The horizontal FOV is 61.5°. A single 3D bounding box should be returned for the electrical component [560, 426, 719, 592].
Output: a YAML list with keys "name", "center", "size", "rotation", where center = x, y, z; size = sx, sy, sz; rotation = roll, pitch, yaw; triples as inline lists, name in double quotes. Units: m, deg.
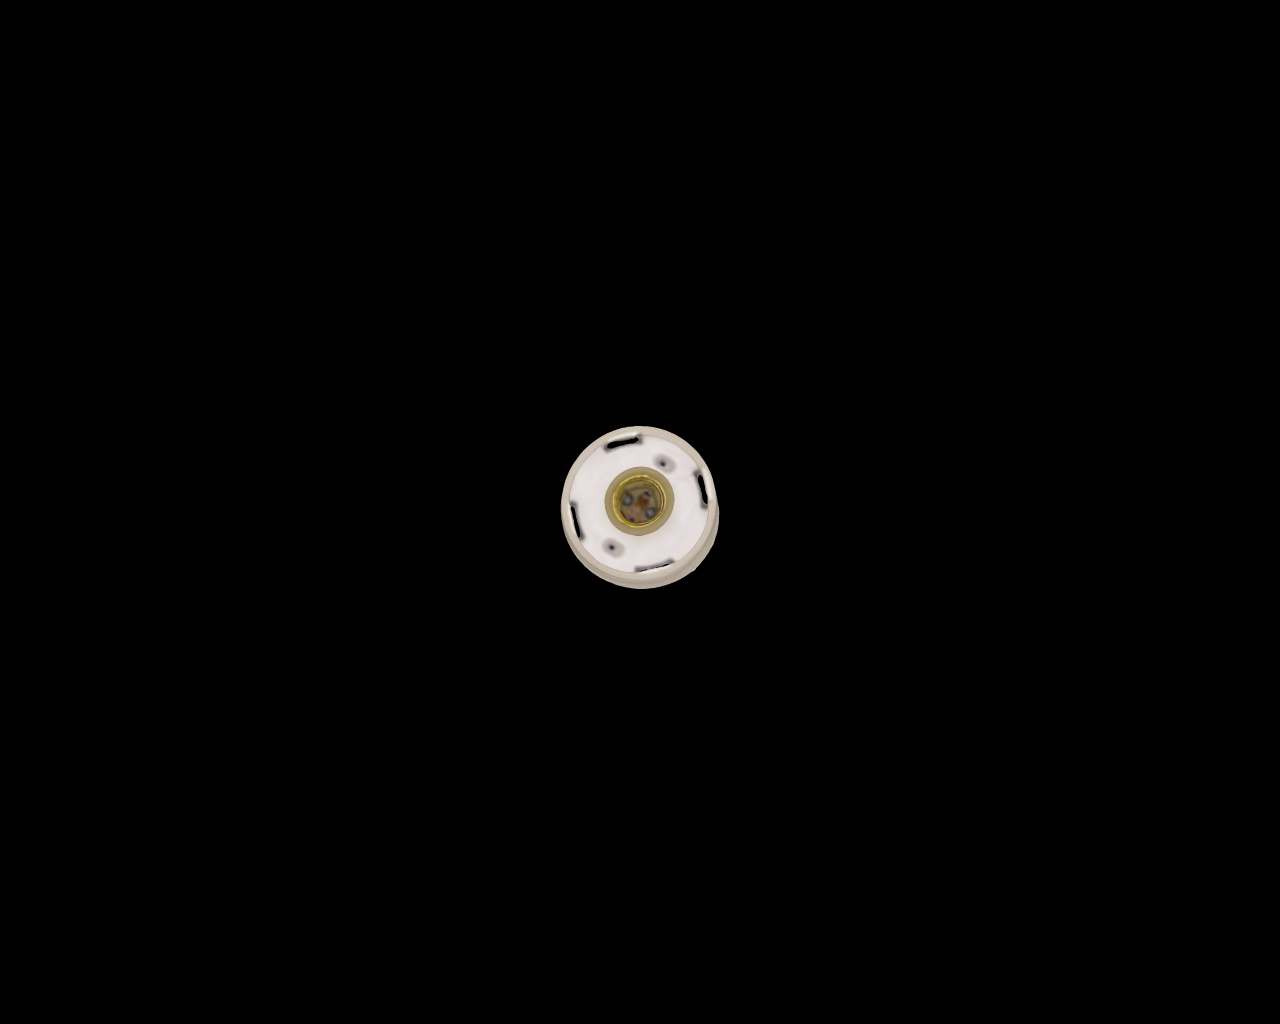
- name: "electrical component"
  center: [0.001, -0.003, 0.650]
  size: [0.099, 0.099, 0.064]
  rotation: [0, -7, 0]
